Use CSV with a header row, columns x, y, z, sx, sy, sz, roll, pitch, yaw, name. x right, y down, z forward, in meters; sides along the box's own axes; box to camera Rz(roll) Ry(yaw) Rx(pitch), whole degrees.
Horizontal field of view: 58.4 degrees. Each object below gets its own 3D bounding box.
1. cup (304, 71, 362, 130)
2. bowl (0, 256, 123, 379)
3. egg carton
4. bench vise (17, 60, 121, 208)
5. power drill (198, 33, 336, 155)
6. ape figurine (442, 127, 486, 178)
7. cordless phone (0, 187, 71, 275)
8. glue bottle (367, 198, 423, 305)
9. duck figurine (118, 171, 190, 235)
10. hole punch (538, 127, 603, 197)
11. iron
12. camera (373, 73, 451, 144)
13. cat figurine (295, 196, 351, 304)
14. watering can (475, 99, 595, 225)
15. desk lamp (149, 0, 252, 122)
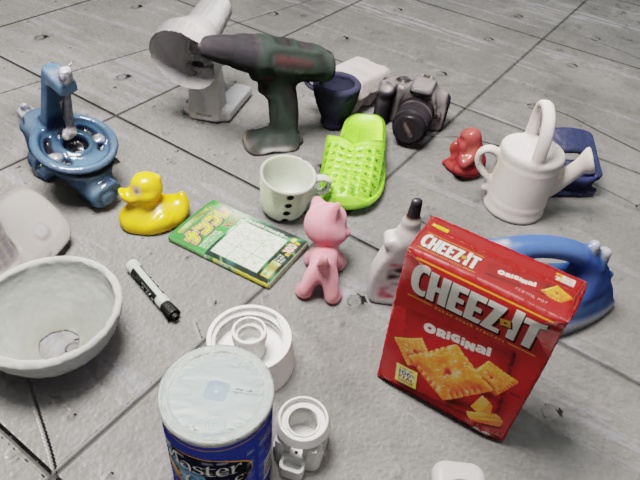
x,y,z,sx,sy,sz,roll,pitch,yaw,name
0.017,-0.265,1.093,0.117,0.095,0.092,24,45,19,cup
-0.311,0.100,0.668,0.167,0.075,0.167,3,42,-3,bowl
0.077,-0.323,1.183,0.107,0.069,0.151,31,48,26,egg carton
-0.396,-0.168,0.845,0.207,0.220,0.122,18,43,13,bench vise
-0.088,-0.254,0.984,0.230,0.208,0.075,-11,44,-17,power drill
0.257,-0.157,1.003,0.076,0.092,0.078,16,43,12,ape figurine
-0.404,-0.036,0.725,0.094,0.185,0.148,14,43,9,cordless phone
0.108,0.015,0.736,0.078,0.173,0.037,1,42,-5,glue bottle
-0.247,-0.062,0.846,0.105,0.086,0.077,-12,45,-18,duck figurine
0.433,-0.136,1.001,0.109,0.091,0.101,-1,42,-7,hole punch
0.290,0.044,0.749,0.258,0.141,0.118,-2,43,-8,iron
0.169,-0.253,1.093,0.143,0.101,0.137,17,43,12,camera
0.007,0.003,0.779,0.067,0.118,0.128,6,42,1,cat figurine
0.340,-0.129,0.905,0.173,0.194,0.100,-4,43,-11,watering can
-0.211,-0.327,1.046,0.117,0.214,0.203,14,43,9,desk lamp
